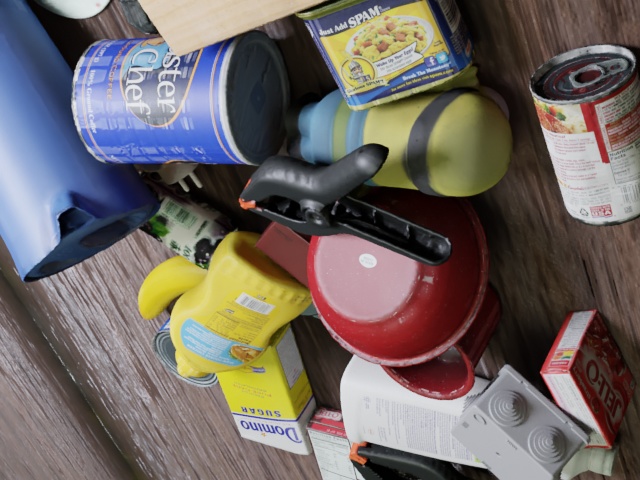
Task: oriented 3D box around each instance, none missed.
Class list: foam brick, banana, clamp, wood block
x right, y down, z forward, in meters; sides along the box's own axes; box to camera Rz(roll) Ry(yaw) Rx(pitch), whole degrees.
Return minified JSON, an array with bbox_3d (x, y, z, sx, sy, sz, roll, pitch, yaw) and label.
[{"bbox_3d":[-0.006,0.001,0.933,0.078,0.051,0.053,39,141,-3],"label":"foam brick"},{"bbox_3d":[-0.133,0.047,1.080,0.198,0.037,0.069,-8,109,44],"label":"banana"},{"bbox_3d":[0.005,-0.035,0.769,0.172,0.039,0.120,11,144,32],"label":"clamp"},{"bbox_3d":[-0.031,-0.205,0.712,0.207,0.090,0.090,-10,122,43],"label":"wood block"},{"bbox_3d":[0.118,0.262,1.082,0.210,0.036,0.165,26,136,-5],"label":"clamp"}]

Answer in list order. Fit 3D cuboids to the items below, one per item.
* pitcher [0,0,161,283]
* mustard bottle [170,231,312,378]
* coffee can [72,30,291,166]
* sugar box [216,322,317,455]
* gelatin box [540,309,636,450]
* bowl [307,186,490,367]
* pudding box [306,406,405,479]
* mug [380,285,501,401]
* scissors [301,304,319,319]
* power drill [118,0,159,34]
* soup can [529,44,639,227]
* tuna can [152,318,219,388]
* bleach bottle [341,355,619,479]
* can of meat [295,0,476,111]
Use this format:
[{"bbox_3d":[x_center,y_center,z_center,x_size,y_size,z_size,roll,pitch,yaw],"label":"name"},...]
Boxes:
[{"bbox_3d":[-0.253,-0.093,0.931,0.149,0.144,0.243,-34,85,40],"label":"pitcher"},{"bbox_3d":[-0.086,0.074,1.003,0.096,0.058,0.192,24,132,-20],"label":"mustard bottle"},{"bbox_3d":[-0.108,-0.110,0.842,0.140,0.102,0.103,2,131,26],"label":"coffee can"},{"bbox_3d":[-0.060,0.151,1.129,0.093,0.048,0.176,10,133,29],"label":"sugar box"},{"bbox_3d":[0.218,0.113,0.860,0.030,0.073,0.089,-10,122,42],"label":"gelatin box"},{"bbox_3d":[0.048,0.019,0.832,0.162,0.055,0.162,-2,85,29],"label":"bowl"},{"bbox_3d":[0.040,0.234,1.143,0.090,0.039,0.113,11,132,29],"label":"pudding box"},{"bbox_3d":[0.095,0.065,0.895,0.093,0.081,0.117,-14,120,44],"label":"mug"},{"bbox_3d":[-0.019,0.049,1.019,0.202,0.016,0.096,16,135,25],"label":"scissors"},{"bbox_3d":[-0.212,-0.237,0.821,0.188,0.057,0.184,-3,121,23],"label":"power drill"},{"bbox_3d":[0.184,-0.068,0.705,0.069,0.068,0.102,2,131,36],"label":"soup can"},{"bbox_3d":[-0.138,0.120,1.166,0.086,0.033,0.086,21,139,19],"label":"tuna can"},{"bbox_3d":[0.145,0.172,0.982,0.251,0.068,0.102,13,135,24],"label":"bleach bottle"},{"bbox_3d":[0.047,-0.144,0.729,0.102,0.057,0.084,-15,122,26],"label":"can of meat"}]
